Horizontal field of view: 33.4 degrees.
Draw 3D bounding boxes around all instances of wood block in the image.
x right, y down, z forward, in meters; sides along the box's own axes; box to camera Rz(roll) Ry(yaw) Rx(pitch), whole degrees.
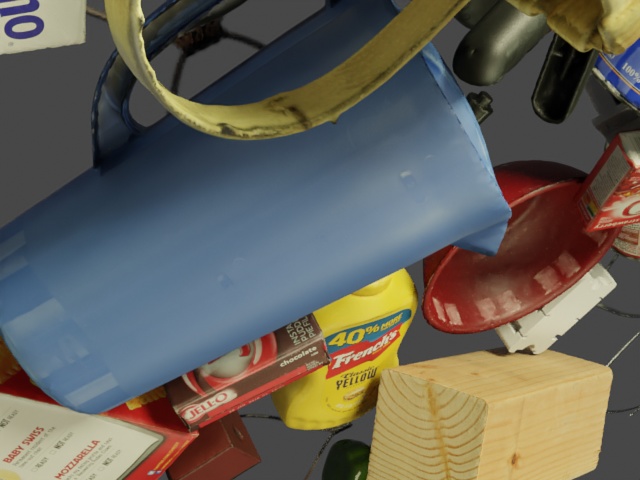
[{"bbox_3d":[0.136,0.141,0.818,0.205,0.090,0.091,-1,101,-52],"label":"wood block"}]

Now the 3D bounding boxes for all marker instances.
[{"bbox_3d":[0.066,-0.047,0.672,0.020,0.020,0.121,9,132,-44],"label":"marker"}]

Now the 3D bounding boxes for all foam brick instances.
[{"bbox_3d":[-0.086,0.131,0.748,0.051,0.078,0.053,-34,149,6],"label":"foam brick"}]

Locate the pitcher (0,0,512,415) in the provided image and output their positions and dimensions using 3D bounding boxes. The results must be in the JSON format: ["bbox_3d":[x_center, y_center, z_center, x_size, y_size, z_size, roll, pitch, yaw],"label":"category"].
[{"bbox_3d":[-0.044,-0.023,0.520,0.243,0.149,0.145,-29,156,10],"label":"pitcher"}]

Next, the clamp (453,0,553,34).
[{"bbox_3d":[0.094,-0.158,0.522,0.120,0.039,0.171,-41,154,17],"label":"clamp"}]

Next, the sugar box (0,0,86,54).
[{"bbox_3d":[-0.172,-0.105,0.382,0.176,0.048,0.093,-12,144,-23],"label":"sugar box"}]

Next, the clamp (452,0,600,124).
[{"bbox_3d":[0.140,-0.150,0.515,0.164,0.036,0.210,-12,134,-61],"label":"clamp"}]

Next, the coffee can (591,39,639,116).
[{"bbox_3d":[0.225,-0.140,0.589,0.102,0.103,0.140,-1,139,-37],"label":"coffee can"}]

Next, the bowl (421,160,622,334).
[{"bbox_3d":[0.131,-0.004,0.749,0.162,0.055,0.162,-20,147,-14],"label":"bowl"}]

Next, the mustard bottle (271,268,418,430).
[{"bbox_3d":[0.020,0.060,0.749,0.096,0.058,0.192,-16,145,-20],"label":"mustard bottle"}]

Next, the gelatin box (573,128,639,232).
[{"bbox_3d":[0.213,-0.040,0.665,0.089,0.030,0.073,-9,151,-17],"label":"gelatin box"}]

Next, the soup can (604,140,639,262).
[{"bbox_3d":[0.239,-0.037,0.775,0.068,0.068,0.102,-27,147,-4],"label":"soup can"}]

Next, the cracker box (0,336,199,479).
[{"bbox_3d":[-0.202,0.110,0.597,0.213,0.072,0.164,21,124,-34],"label":"cracker box"}]

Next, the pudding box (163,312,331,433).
[{"bbox_3d":[-0.057,0.040,0.609,0.090,0.113,0.039,-26,144,-7],"label":"pudding box"}]
